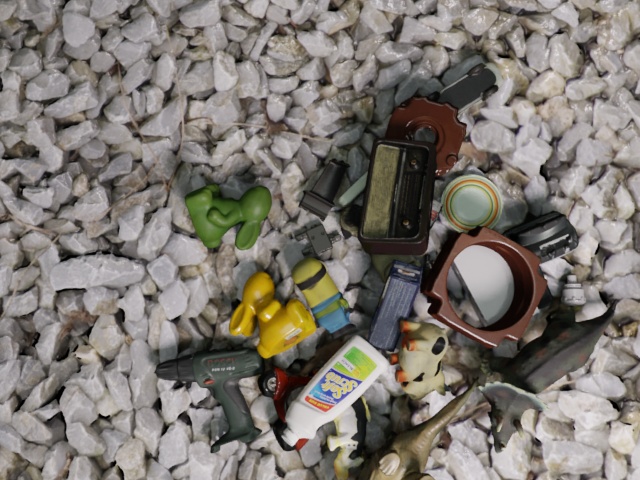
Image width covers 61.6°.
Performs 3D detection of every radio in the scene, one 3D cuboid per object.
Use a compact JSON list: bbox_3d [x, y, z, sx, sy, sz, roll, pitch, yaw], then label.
[{"bbox_3d":[0.158,-0.085,1.064,0.131,0.073,0.229,5,71,15],"label":"radio"}]

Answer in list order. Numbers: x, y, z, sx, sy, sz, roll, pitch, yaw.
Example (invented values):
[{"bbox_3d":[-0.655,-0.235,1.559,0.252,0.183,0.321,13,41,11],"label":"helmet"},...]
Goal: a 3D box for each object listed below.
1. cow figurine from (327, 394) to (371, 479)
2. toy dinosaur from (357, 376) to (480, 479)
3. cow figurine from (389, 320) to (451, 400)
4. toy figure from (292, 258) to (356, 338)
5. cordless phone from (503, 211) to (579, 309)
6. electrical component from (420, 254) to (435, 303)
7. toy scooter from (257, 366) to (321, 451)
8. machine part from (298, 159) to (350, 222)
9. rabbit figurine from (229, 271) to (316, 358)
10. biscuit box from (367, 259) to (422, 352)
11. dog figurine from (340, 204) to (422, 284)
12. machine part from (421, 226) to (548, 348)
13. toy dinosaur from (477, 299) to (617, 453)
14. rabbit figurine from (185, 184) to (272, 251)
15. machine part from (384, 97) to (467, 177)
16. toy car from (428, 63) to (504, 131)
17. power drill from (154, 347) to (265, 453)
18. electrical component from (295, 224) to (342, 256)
[{"bbox_3d":[0.062,0.407,1.116,0.098,0.068,0.167,-7,84,-3],"label":"cow figurine"},{"bbox_3d":[0.150,0.435,1.041,0.471,0.198,0.105,-40,84,-1],"label":"toy dinosaur"},{"bbox_3d":[0.210,0.247,1.083,0.127,0.086,0.194,1,126,-9],"label":"cow figurine"},{"bbox_3d":[0.009,0.119,1.132,0.082,0.089,0.180,-28,82,-7],"label":"toy figure"},{"bbox_3d":[0.479,0.044,1.131,0.147,0.089,0.184,-23,95,0],"label":"cordless phone"},{"bbox_3d":[0.244,0.085,1.137,0.045,0.078,0.102,-1,79,26],"label":"electrical component"},{"bbox_3d":[-0.044,0.338,1.121,0.135,0.075,0.183,-20,97,-25],"label":"toy scooter"},{"bbox_3d":[0.013,-0.116,1.180,0.084,0.039,0.139,31,89,10],"label":"machine part"},{"bbox_3d":[-0.111,0.152,1.139,0.162,0.121,0.173,-35,70,9],"label":"rabbit figurine"},{"bbox_3d":[0.147,0.136,1.080,0.063,0.059,0.202,17,128,5],"label":"biscuit box"},{"bbox_3d":[0.120,0.023,1.139,0.191,0.121,0.172,15,77,16],"label":"dog figurine"},{"bbox_3d":[0.316,0.090,1.048,0.201,0.087,0.201,29,83,0],"label":"machine part"},{"bbox_3d":[0.451,0.231,1.049,0.405,0.192,0.131,-41,86,0],"label":"toy dinosaur"},{"bbox_3d":[-0.181,-0.054,1.141,0.170,0.121,0.159,-15,91,4],"label":"rabbit figurine"},{"bbox_3d":[0.222,-0.218,1.140,0.180,0.056,0.179,4,103,15],"label":"machine part"},{"bbox_3d":[0.306,-0.313,1.175,0.202,0.056,0.073,-32,90,1],"label":"toy car"},{"bbox_3d":[-0.219,0.333,1.136,0.232,0.086,0.207,-15,77,-1],"label":"power drill"},{"bbox_3d":[-0.002,-0.004,1.177,0.094,0.021,0.063,-22,84,1],"label":"electrical component"}]
